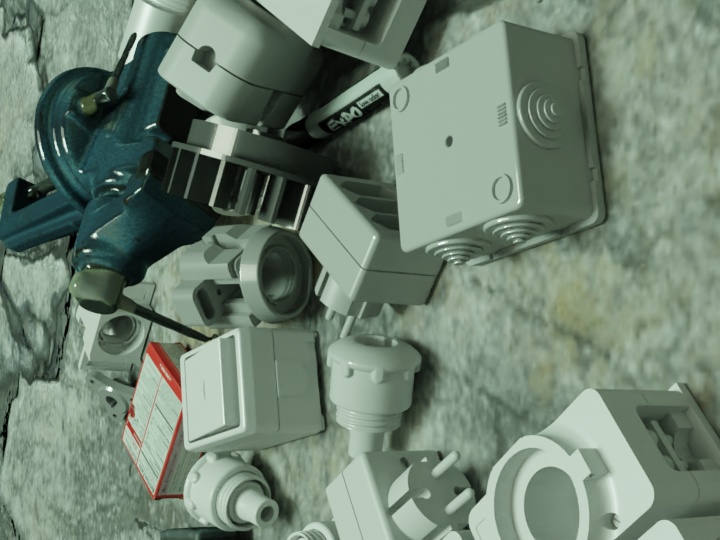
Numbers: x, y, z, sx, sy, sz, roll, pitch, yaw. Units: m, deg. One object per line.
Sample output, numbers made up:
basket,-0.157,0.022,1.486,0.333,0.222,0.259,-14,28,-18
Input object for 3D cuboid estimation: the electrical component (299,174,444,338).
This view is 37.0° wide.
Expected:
electrical component,0.000,0.000,0.564,0.065,0.047,0.076,50,126,46

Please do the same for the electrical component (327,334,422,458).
electrical component,0.005,0.066,0.552,0.048,0.048,0.062,23,111,55

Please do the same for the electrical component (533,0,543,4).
electrical component,0.075,-0.153,0.475,0.083,0.047,0.075,-42,52,45

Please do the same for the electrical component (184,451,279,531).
electrical component,-0.075,0.140,0.660,0.062,0.048,0.048,13,97,48

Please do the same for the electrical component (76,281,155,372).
electrical component,-0.197,0.038,0.855,0.064,0.042,0.081,48,123,49

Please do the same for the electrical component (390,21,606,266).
electrical component,0.058,-0.055,0.486,0.100,0.048,0.099,-21,68,53

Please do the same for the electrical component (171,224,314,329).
electrical component,-0.065,0.003,0.643,0.057,0.078,0.058,-2,120,36

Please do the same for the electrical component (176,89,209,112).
electrical component,-0.084,-0.144,0.693,0.057,0.058,0.078,-56,5,33

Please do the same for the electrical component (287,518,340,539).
electrical component,-0.022,0.153,0.563,0.048,0.062,0.048,-11,77,55

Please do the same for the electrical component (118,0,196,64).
electrical component,-0.151,-0.194,0.817,0.043,0.043,0.081,52,127,45

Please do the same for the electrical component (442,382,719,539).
electrical component,0.076,0.143,0.422,0.186,0.060,0.105,-56,43,35

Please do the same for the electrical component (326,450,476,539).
electrical component,0.029,0.113,0.507,0.076,0.047,0.065,-51,46,39

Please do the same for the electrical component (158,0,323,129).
electrical component,-0.063,-0.121,0.614,0.054,0.095,0.059,36,104,13

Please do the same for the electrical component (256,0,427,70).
electrical component,-0.019,-0.195,0.597,0.186,0.060,0.105,48,119,48

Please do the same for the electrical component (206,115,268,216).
electrical component,-0.078,-0.068,0.691,0.045,0.045,0.055,-34,59,49

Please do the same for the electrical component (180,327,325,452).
electrical component,-0.073,0.075,0.650,0.096,0.061,0.061,-26,65,52
